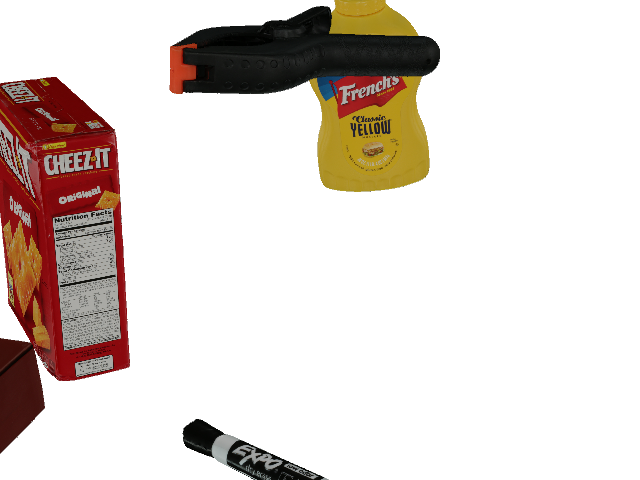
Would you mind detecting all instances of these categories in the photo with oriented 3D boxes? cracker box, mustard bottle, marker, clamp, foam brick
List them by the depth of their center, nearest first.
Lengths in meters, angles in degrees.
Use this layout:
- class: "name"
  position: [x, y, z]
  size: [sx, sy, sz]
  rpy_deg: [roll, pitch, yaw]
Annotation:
- class: "marker"
  position: [-0.035, 0.130, 0.615]
  size: [0.121, 0.020, 0.020]
  rpy_deg: [16, 10, 38]
- class: "clamp"
  position: [-0.024, -0.121, 0.671]
  size: [0.171, 0.039, 0.120]
  rpy_deg: [-9, 21, -30]
- class: "foam brick"
  position: [-0.223, 0.104, 0.684]
  size: [0.053, 0.051, 0.078]
  rpy_deg: [6, 29, 22]
- class: "mustard bottle"
  position: [0.038, -0.135, 0.884]
  size: [0.096, 0.191, 0.058]
  rpy_deg: [-4, 33, 4]
- class: "cracker box"
  position: [-0.224, -0.012, 0.902]
  size: [0.072, 0.214, 0.164]
  rpy_deg: [-12, 28, -26]
